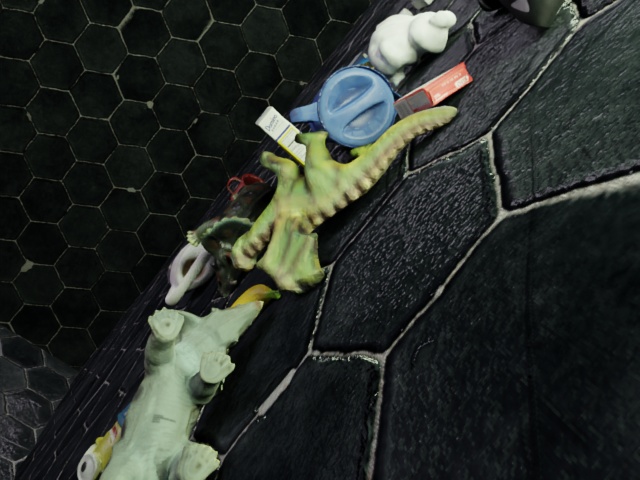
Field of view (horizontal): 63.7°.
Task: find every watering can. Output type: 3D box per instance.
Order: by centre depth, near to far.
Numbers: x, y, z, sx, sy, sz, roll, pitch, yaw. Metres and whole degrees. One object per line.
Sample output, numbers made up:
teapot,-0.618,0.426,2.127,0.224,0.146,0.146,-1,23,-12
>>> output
watering can,-0.315,0.031,1.406,0.353,0.103,0.222,-59,16,-22

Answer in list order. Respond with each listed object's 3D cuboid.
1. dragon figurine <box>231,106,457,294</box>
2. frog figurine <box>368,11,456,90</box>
dragon figurine,0.002,-0.037,0.728,0.407,0.121,0.247,-15,56,45
frog figurine,0.161,-0.366,0.929,0.139,0.123,0.157,-37,-2,-19
